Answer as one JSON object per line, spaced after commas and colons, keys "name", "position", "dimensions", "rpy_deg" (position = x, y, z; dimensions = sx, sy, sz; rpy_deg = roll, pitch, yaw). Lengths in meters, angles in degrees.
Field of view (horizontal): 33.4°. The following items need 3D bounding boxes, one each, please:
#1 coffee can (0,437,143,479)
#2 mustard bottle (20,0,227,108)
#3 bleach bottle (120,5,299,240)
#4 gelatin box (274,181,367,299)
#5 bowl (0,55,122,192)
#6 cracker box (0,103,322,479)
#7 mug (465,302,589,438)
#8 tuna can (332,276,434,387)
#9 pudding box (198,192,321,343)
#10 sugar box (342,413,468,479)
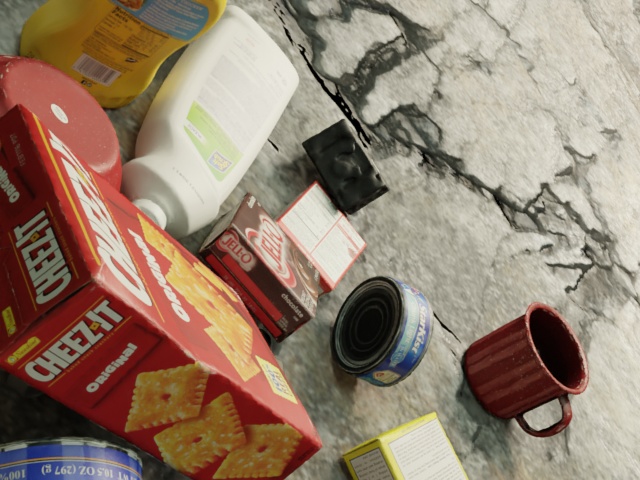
{"name": "coffee can", "position": [-0.133, 0.182, 0.527], "dimensions": [0.102, 0.103, 0.140], "rpy_deg": [20, 47, -41]}
{"name": "mustard bottle", "position": [-0.122, -0.171, 0.752], "dimensions": [0.096, 0.192, 0.058], "rpy_deg": [27, 44, -36]}
{"name": "bleach bottle", "position": [-0.097, -0.085, 0.830], "dimensions": [0.102, 0.068, 0.250], "rpy_deg": [45, 38, -15]}
{"name": "gelatin box", "position": [-0.006, 0.001, 0.899], "dimensions": [0.073, 0.030, 0.089], "rpy_deg": [50, 34, -7]}
{"name": "bowl", "position": [-0.182, -0.065, 0.689], "dimensions": [0.162, 0.055, 0.162], "rpy_deg": [39, 27, -25]}
{"name": "cracker box", "position": [-0.104, 0.041, 0.607], "dimensions": [0.213, 0.072, 0.164], "rpy_deg": [47, 5, -46]}
{"name": "mug", "position": [0.194, 0.127, 0.994], "dimensions": [0.093, 0.082, 0.117], "rpy_deg": [4, 59, -49]}
{"name": "tuna can", "position": [0.049, 0.073, 0.857], "dimensions": [0.033, 0.086, 0.086], "rpy_deg": [27, 44, -34]}
{"name": "pudding box", "position": [-0.042, 0.018, 0.799], "dimensions": [0.090, 0.039, 0.113], "rpy_deg": [50, 9, -10]}
{"name": "sugar box", "position": [0.091, 0.227, 0.820], "dimensions": [0.093, 0.048, 0.176], "rpy_deg": [-10, 74, -54]}
